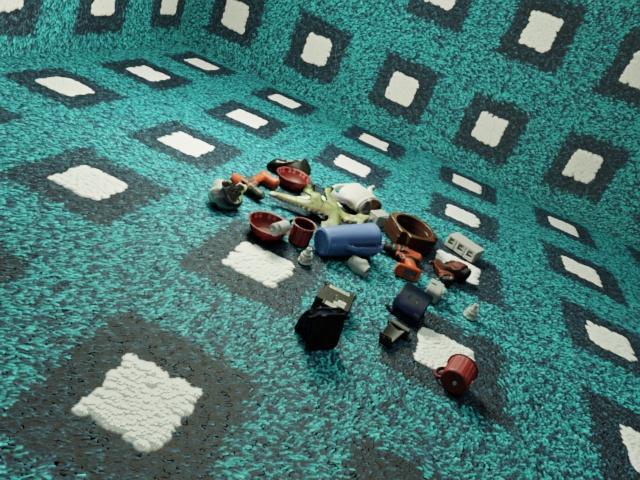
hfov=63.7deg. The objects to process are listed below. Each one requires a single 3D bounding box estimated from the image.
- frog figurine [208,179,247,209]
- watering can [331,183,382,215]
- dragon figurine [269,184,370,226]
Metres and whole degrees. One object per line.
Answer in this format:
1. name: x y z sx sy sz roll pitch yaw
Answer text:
1. frog figurine: -0.367 -0.173 1.957 0.138 0.122 0.159 -18 11 -42
2. watering can: 0.201 -0.199 2.388 0.349 0.102 0.228 -8 40 -44
3. dragon figurine: 0.006 -0.105 2.093 0.410 0.119 0.248 1 41 -23
